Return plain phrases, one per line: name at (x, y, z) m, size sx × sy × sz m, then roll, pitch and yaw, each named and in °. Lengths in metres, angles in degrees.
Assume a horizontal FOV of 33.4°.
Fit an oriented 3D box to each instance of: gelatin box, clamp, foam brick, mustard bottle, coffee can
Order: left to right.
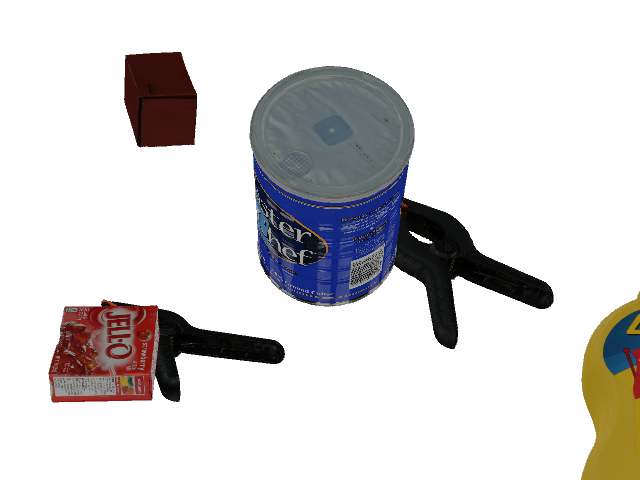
gelatin box at (-0.160, 0.083, 0.800) m, size 0.073 × 0.030 × 0.089 m, roll 0°, pitch 31°, yaw -4°
foam brick at (-0.143, -0.126, 0.948) m, size 0.053 × 0.051 × 0.078 m, roll -5°, pitch 39°, yaw -17°
clamp at (-0.165, 0.109, 1.119) m, size 0.210 × 0.036 × 0.164 m, roll 17°, pitch 19°, yaw 29°
coffee can at (0.006, -0.033, 0.719) m, size 0.103 × 0.103 × 0.140 m, roll 0°, pitch -31°, yaw -1°
clamp at (0.120, 0.019, 0.936) m, size 0.120 × 0.039 × 0.171 m, roll -8°, pitch 47°, yaw -26°
mustard bottle at (0.180, 0.081, 0.535) m, size 0.096 × 0.058 × 0.191 m, roll 6°, pitch 40°, yaw 11°
